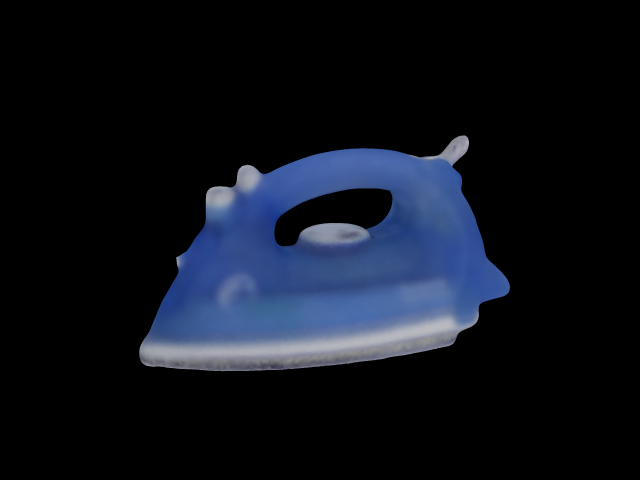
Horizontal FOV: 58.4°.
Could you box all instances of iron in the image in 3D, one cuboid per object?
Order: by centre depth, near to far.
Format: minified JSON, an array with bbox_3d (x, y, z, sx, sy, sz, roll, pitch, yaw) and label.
[{"bbox_3d":[0.004,0.001,0.400,0.259,0.141,0.118,-6,15,-22],"label":"iron"}]
